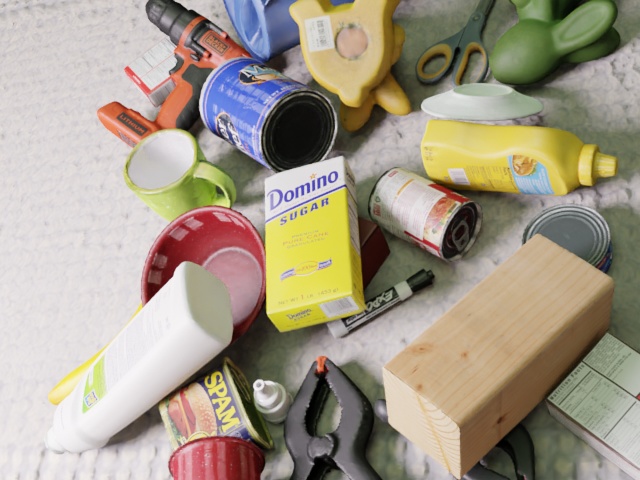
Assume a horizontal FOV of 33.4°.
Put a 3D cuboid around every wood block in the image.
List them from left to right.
[{"bbox_3d":[0.162,0.100,0.955,0.205,0.091,0.090,-38,53,-24],"label":"wood block"}]

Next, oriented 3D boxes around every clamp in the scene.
[{"bbox_3d":[0.018,0.205,1.008,0.165,0.036,0.210,-12,52,25],"label":"clamp"},{"bbox_3d":[0.130,0.179,0.979,0.120,0.039,0.171,-29,49,-1],"label":"clamp"}]

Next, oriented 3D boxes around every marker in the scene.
[{"bbox_3d":[0.064,0.064,1.098,0.121,0.020,0.020,-30,52,2],"label":"marker"}]

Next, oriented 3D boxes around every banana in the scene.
[{"bbox_3d":[-0.218,0.112,1.177,0.070,0.037,0.197,17,63,51],"label":"banana"}]

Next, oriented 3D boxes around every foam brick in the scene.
[{"bbox_3d":[0.028,0.019,1.123,0.053,0.051,0.078,24,70,35],"label":"foam brick"}]

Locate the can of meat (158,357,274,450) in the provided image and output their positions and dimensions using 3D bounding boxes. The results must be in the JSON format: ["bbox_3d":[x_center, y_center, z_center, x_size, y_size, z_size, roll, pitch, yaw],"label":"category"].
[{"bbox_3d":[-0.106,0.182,1.068,0.084,0.057,0.102,-31,51,4],"label":"can of meat"}]

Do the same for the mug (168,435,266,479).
[{"bbox_3d":[-0.099,0.249,0.995,0.093,0.117,0.081,14,41,-20],"label":"mug"}]

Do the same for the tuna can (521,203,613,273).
[{"bbox_3d":[0.244,0.008,1.051,0.086,0.033,0.086,-11,55,16],"label":"tuna can"}]

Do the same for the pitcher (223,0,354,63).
[{"bbox_3d":[0.004,-0.319,1.297,0.242,0.145,0.149,-26,47,-16],"label":"pitcher"}]

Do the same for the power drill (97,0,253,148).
[{"bbox_3d":[-0.188,-0.199,1.327,0.184,0.057,0.187,37,79,14],"label":"power drill"}]

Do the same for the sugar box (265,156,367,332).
[{"bbox_3d":[-0.007,0.001,1.087,0.093,0.048,0.176,-15,54,14],"label":"sugar box"}]

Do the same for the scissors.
[{"bbox_3d":[0.167,-0.253,1.269,0.096,0.016,0.201,-3,57,21],"label":"scissors"}]

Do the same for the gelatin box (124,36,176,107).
[{"bbox_3d":[-0.201,-0.223,1.394,0.089,0.030,0.073,-38,52,-8],"label":"gelatin box"}]

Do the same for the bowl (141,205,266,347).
[{"bbox_3d":[-0.112,0.047,1.144,0.162,0.055,0.162,-7,75,27],"label":"bowl"}]

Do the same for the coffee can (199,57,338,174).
[{"bbox_3d":[-0.060,-0.142,1.218,0.102,0.102,0.140,-44,41,-10],"label":"coffee can"}]

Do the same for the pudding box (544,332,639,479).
[{"bbox_3d":[0.270,0.148,0.944,0.090,0.039,0.114,-45,51,-9],"label":"pudding box"}]

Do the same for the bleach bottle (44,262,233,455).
[{"bbox_3d":[-0.196,0.136,1.095,0.251,0.068,0.102,-41,34,22],"label":"bleach bottle"}]

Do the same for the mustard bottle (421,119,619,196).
[{"bbox_3d":[0.205,-0.081,1.087,0.192,0.096,0.058,7,64,26],"label":"mustard bottle"}]

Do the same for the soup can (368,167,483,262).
[{"bbox_3d":[0.108,-0.028,1.110,0.102,0.068,0.068,29,72,35],"label":"soup can"}]
